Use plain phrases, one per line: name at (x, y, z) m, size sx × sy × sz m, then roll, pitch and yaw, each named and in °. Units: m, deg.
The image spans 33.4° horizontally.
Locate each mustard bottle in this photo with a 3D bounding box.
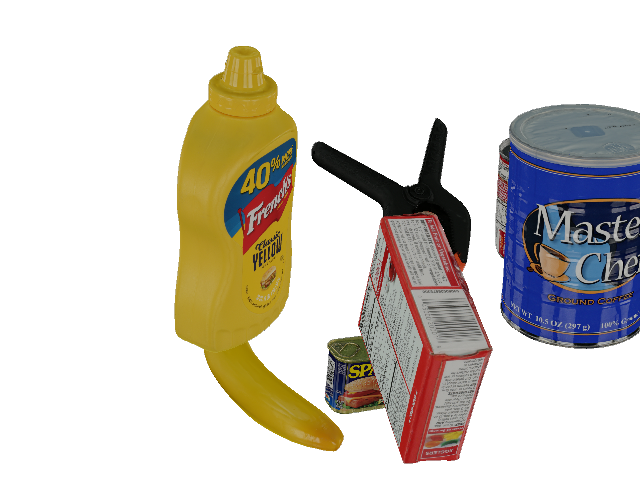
mustard bottle at (-0.051, -0.030, 0.669) m, size 0.058 × 0.192 × 0.096 m, roll 22°, pitch 36°, yaw 25°

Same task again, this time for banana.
banana at (-0.049, 0.104, 0.846) m, size 0.069 × 0.037 × 0.198 m, roll -7°, pitch 29°, yaw -22°

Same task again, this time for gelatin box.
gelatin box at (0.045, 0.043, 0.480) m, size 0.030 × 0.073 × 0.089 m, roll -3°, pitch 42°, yaw -12°

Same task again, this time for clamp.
clamp at (0.089, -0.043, 1.134) m, size 0.164 × 0.210 × 0.036 m, roll -8°, pitch -35°, yaw -17°

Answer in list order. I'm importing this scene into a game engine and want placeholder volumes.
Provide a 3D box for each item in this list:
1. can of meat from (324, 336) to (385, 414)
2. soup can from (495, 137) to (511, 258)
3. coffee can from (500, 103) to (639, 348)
can of meat at (0.057, 0.175, 1.402) m, size 0.102 × 0.084 × 0.057 m, roll -5°, pitch 25°, yaw -22°
soup can at (0.190, -0.035, 0.944) m, size 0.068 × 0.102 × 0.068 m, roll -2°, pitch 28°, yaw 1°
coffee can at (0.179, -0.012, 0.737) m, size 0.103 × 0.140 × 0.103 m, roll -2°, pitch 26°, yaw 1°
